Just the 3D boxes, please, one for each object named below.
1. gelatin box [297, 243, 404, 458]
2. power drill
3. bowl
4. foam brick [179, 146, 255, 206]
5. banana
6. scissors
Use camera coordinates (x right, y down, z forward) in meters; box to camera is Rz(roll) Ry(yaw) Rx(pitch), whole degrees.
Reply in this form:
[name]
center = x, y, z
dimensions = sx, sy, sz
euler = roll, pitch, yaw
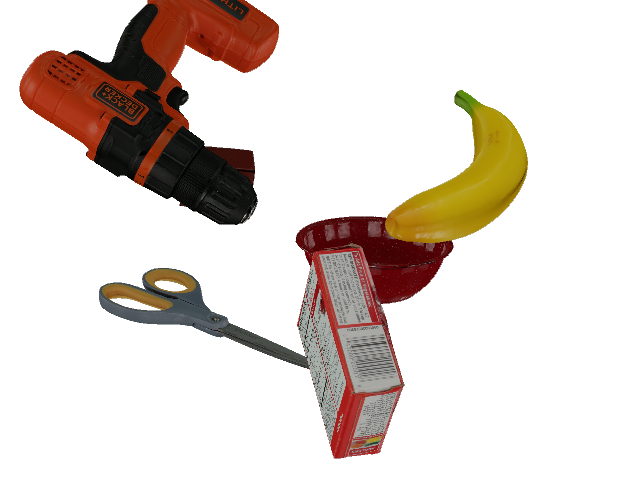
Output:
[gelatin box]
center = 0.014, 0.059, 0.563
dimensions = 0.030, 0.089, 0.073
euler = -6, -36, -13
[power drill]
center = -0.100, -0.113, 0.790
dimensions = 0.184, 0.187, 0.057
euler = 34, -43, -5
[bowl]
center = 0.055, 0.024, 1.098
dimensions = 0.162, 0.055, 0.162
euler = 1, 18, -1
[foam brick]
center = -0.113, -0.069, 1.167
dimensions = 0.078, 0.051, 0.053
euler = 4, 29, -7
[banana]
center = 0.101, -0.043, 0.719
dimensions = 0.070, 0.037, 0.197
euler = 15, 34, 13
[scissors]
center = -0.087, 0.061, 0.899
dimensions = 0.202, 0.016, 0.096
euler = 13, 25, 13
